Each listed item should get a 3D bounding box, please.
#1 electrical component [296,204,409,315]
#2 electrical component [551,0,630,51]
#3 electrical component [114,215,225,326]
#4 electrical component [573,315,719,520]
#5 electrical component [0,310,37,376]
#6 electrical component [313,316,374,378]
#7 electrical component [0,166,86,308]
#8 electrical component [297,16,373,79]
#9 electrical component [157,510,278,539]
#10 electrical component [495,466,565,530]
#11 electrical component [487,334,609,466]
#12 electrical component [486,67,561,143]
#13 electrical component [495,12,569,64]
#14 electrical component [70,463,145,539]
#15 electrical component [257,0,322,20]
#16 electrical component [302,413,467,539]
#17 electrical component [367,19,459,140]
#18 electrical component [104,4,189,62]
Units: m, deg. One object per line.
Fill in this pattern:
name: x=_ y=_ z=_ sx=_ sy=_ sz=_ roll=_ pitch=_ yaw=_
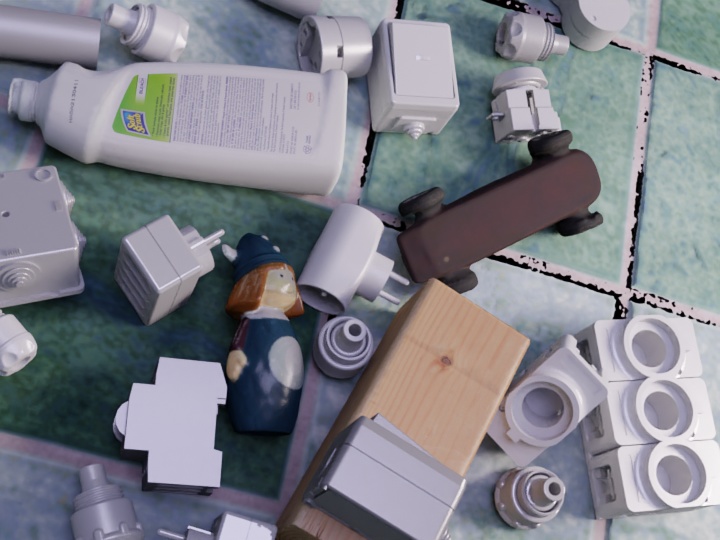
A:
electrical component: x=0.000 y=0.000 z=0.839 sx=0.079 sy=0.044 sz=0.077 roll=28 pitch=65 yaw=-6
electrical component: x=0.207 y=-0.278 z=0.986 sx=0.052 sy=0.073 sz=0.138 roll=-15 pitch=76 yaw=-21
electrical component: x=-0.131 y=-0.008 z=0.780 sx=0.076 sy=0.083 sz=0.047 roll=-32 pitch=83 yaw=-24
electrical component: x=0.229 y=0.117 z=0.857 sx=0.089 sy=0.061 sz=0.150 roll=-1 pitch=71 yaw=-17
electrical component: x=-0.256 y=0.042 z=0.751 sx=0.035 sy=0.035 sz=0.061 roll=-39 pitch=83 yaw=-25
electrical component: x=-0.010 y=0.055 z=0.805 sx=0.043 sy=0.062 sz=0.043 roll=5 pitch=67 yaw=-12
electrical component: x=-0.247 y=-0.024 z=0.754 sx=0.100 sy=0.048 sz=0.099 roll=-11 pitch=53 yaw=-20
electrical component: x=-0.021 y=-0.184 z=0.894 sx=0.047 sy=0.055 sz=0.055 roll=-8 pitch=74 yaw=-23
electrical component: x=-0.105 y=0.198 z=0.734 sx=0.077 sy=0.047 sz=0.065 roll=20 pitch=67 yaw=-10
electrical component: x=0.133 y=0.169 z=0.809 sx=0.048 sy=0.062 sz=0.048 roll=5 pitch=70 yaw=-15
electrical component: x=0.140 y=0.099 z=0.815 sx=0.089 sy=0.056 sz=0.050 roll=-44 pitch=87 yaw=16
electrical component: x=0.141 y=-0.143 z=0.934 sx=0.066 sy=0.048 sz=0.055 roll=-4 pitch=80 yaw=-18
electrical component: x=0.156 y=-0.205 z=0.961 sx=0.062 sy=0.043 sz=0.043 roll=7 pitch=69 yaw=-16
electrical component: x=-0.175 y=0.163 z=0.728 sx=0.048 sy=0.048 sz=0.062 roll=-12 pitch=68 yaw=-21
electrical component: x=-0.069 y=-0.243 z=0.906 sx=0.081 sy=0.043 sz=0.043 roll=23 pitch=66 yaw=-8
electrical component: x=0.022 y=0.141 z=0.685 sx=0.096 sy=0.061 sz=0.061 roll=32 pitch=65 yaw=-3
electrical component: x=0.045 y=-0.157 z=0.900 sx=0.062 sy=0.061 sz=0.096 roll=1 pitch=71 yaw=-17
electrical component: x=-0.170 y=-0.190 z=0.849 sx=0.062 sy=0.043 sz=0.043 roll=19 pitch=65 yaw=-33
